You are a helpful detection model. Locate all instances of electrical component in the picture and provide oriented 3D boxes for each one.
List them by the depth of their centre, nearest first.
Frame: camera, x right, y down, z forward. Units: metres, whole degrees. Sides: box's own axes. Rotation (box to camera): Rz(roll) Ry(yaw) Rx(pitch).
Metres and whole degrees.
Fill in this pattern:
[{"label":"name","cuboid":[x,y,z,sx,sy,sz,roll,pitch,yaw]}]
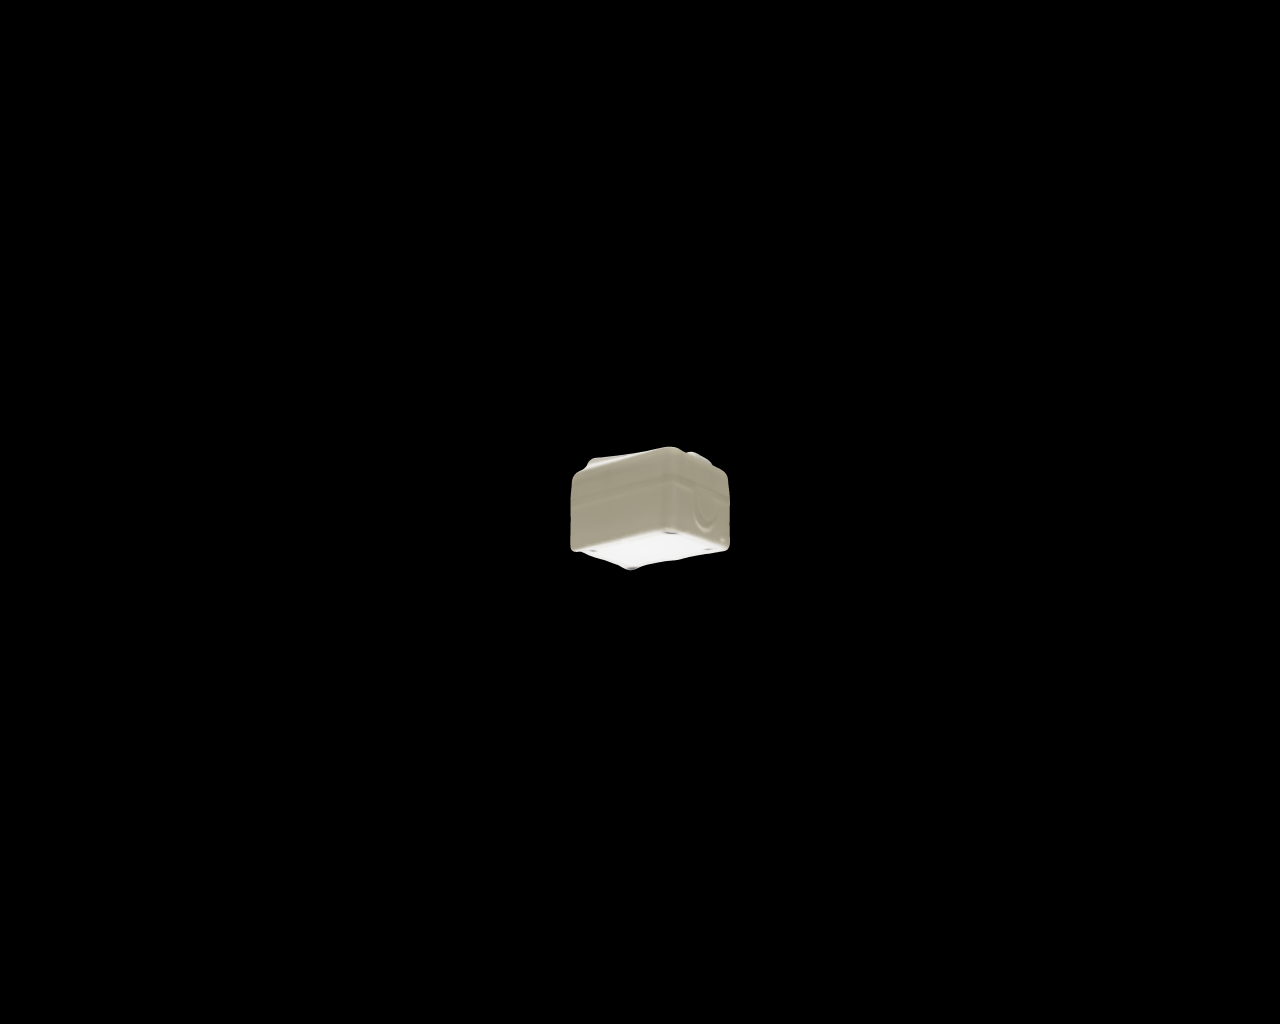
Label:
[{"label":"electrical component","cuboid":[0.001,-0.003,0.650,0.096,0.061,0.061,-13,-22,36]}]
